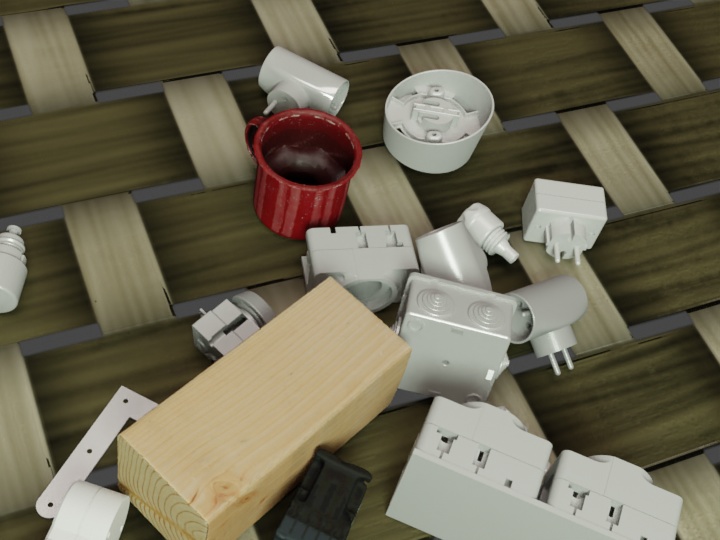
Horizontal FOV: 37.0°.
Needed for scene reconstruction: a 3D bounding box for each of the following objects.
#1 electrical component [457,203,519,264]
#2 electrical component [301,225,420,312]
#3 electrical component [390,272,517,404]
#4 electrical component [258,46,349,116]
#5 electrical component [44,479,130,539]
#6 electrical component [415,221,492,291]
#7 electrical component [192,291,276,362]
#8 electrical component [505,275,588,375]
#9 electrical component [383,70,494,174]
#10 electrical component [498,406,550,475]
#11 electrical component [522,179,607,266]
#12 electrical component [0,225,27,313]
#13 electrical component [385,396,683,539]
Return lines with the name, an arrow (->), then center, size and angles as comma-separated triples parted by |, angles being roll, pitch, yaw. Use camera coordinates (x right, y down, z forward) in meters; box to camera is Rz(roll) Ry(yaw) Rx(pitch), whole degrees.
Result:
electrical component -> 0.117, -0.030, 0.967 | 0.035, 0.035, 0.061 | -35, 70, -30
electrical component -> 0.000, 0.000, 0.912 | 0.089, 0.050, 0.055 | -3, 54, -13
electrical component -> 0.070, 0.058, 0.855 | 0.100, 0.099, 0.048 | 14, 40, -1
electrical component -> -0.062, -0.167, 1.024 | 0.077, 0.044, 0.079 | 28, 54, 9
electrical component -> -0.183, 0.214, 0.720 | 0.074, 0.052, 0.138 | 18, 53, 2
electrical component -> 0.087, -0.002, 0.927 | 0.077, 0.044, 0.079 | 68, 24, -4
electrical component -> -0.098, 0.049, 0.861 | 0.066, 0.048, 0.055 | 41, 65, 18
electrical component -> 0.159, 0.049, 0.908 | 0.077, 0.044, 0.079 | -16, 83, -43
electrical component -> 0.071, -0.142, 1.020 | 0.099, 0.064, 0.099 | 5, 54, -7
electrical component -> 0.118, 0.140, 0.839 | 0.062, 0.048, 0.048 | 35, 55, 6
electrical component -> 0.186, -0.036, 0.977 | 0.066, 0.047, 0.076 | 7, 54, -6
electrical component -> -0.288, -0.002, 0.863 | 0.040, 0.040, 0.078 | 8, 53, -5
electrical component -> 0.124, 0.168, 0.780 | 0.186, 0.105, 0.060 | 22, 53, 5
